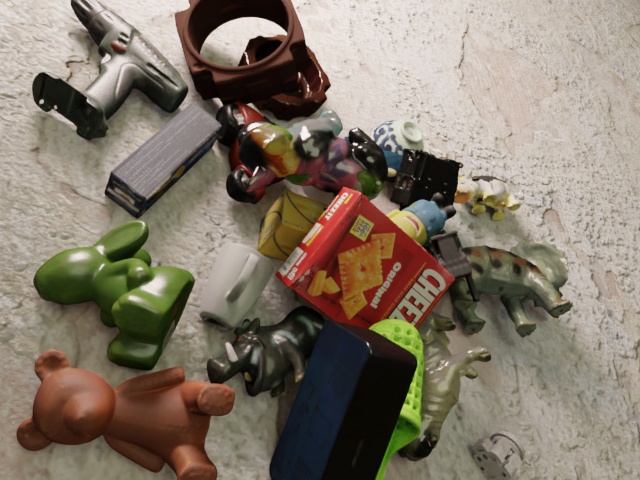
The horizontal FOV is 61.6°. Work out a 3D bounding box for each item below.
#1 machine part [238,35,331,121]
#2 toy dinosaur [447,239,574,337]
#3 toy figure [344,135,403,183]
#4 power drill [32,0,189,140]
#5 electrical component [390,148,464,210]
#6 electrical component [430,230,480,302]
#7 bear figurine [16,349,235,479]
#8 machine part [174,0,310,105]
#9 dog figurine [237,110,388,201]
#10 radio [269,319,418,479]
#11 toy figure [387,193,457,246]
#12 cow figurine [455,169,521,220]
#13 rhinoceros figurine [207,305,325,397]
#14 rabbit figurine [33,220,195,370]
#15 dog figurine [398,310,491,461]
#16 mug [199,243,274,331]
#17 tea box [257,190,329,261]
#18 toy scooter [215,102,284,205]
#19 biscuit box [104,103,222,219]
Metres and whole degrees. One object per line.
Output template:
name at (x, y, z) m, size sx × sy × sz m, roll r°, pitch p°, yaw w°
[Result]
machine part at (-0.069, -0.305, 1.012) m, size 0.179 × 0.056 × 0.179 m, roll 14°, pitch 57°, yaw -24°
toy dinosaur at (0.312, 0.070, 0.995) m, size 0.405 × 0.131 × 0.192 m, roll 11°, pitch 40°, yaw -15°
toy figure at (0.105, -0.152, 1.028) m, size 0.154 × 0.064 × 0.057 m, roll 19°, pitch 95°, yaw -17°
power drill at (-0.331, -0.256, 0.809) m, size 0.232 × 0.086 × 0.207 m, roll 38°, pitch 42°, yaw -11°
electrical component at (0.200, -0.096, 1.017) m, size 0.115 × 0.058 × 0.134 m, roll 9°, pitch 98°, yaw -28°
electrical component at (0.218, 0.047, 0.872) m, size 0.075 × 0.048 × 0.119 m, roll 17°, pitch 57°, yaw -79°
bear figurine at (-0.210, 0.189, 0.579) m, size 0.196 × 0.132 × 0.120 m, roll 21°, pitch 77°, yaw -29°
machine part at (-0.132, -0.338, 0.912) m, size 0.201 × 0.087 × 0.201 m, roll -18°, pitch 69°, yaw -3°
dog figurine at (-0.014, -0.109, 0.780) m, size 0.192 × 0.108 × 0.219 m, roll 39°, pitch 31°, yaw 13°
radio at (0.021, 0.218, 0.645) m, size 0.073 × 0.131 × 0.229 m, roll 21°, pitch 91°, yaw -23°
toy figure at (0.155, -0.013, 0.937) m, size 0.180 × 0.089 × 0.082 m, roll -30°, pitch 48°, yaw -28°
cow figurine at (0.342, -0.107, 1.145) m, size 0.167 × 0.068 × 0.098 m, roll 13°, pitch 51°, yaw -30°
rhinoceros figurine at (-0.063, 0.149, 0.731) m, size 0.190 × 0.073 × 0.112 m, roll -24°, pitch 79°, yaw -40°
rabbit figurine at (-0.248, 0.049, 0.650) m, size 0.170 × 0.121 × 0.159 m, roll 21°, pitch 49°, yaw -2°
dog figurine at (0.140, 0.211, 0.816) m, size 0.173 × 0.121 × 0.190 m, roll 34°, pitch 61°, yaw 31°
mug at (-0.114, 0.067, 0.731) m, size 0.081 × 0.109 × 0.107 m, roll 32°, pitch 64°, yaw -18°
tea box at (-0.002, -0.003, 0.845) m, size 0.169 × 0.098 × 0.068 m, roll 19°, pitch 54°, yaw -20°
toy scooter at (-0.096, -0.141, 0.884) m, size 0.135 × 0.075 × 0.184 m, roll 0°, pitch 66°, yaw -32°
biscuit box at (-0.226, -0.122, 0.798) m, size 0.063 × 0.059 × 0.203 m, roll 39°, pitch 50°, yaw -6°
